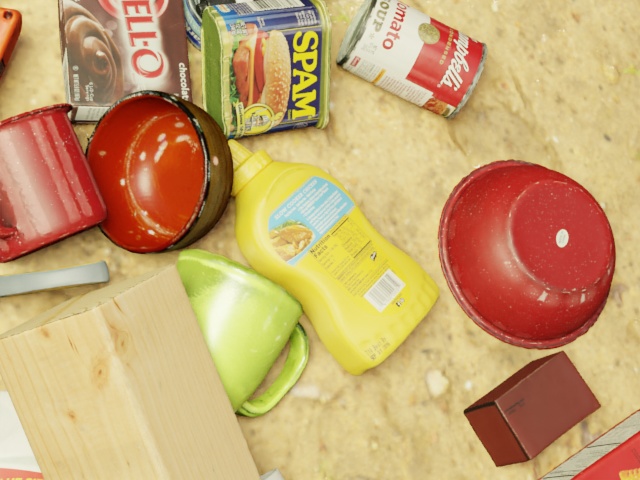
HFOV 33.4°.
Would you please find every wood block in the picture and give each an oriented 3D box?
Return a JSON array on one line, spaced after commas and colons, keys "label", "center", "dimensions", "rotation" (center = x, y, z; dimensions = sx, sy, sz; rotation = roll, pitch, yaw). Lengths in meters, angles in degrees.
[{"label": "wood block", "center": [-0.106, 0.133, 0.651], "dimensions": [0.090, 0.090, 0.206], "rotation": [-33, 103, -61]}]

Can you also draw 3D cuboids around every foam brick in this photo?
[{"label": "foam brick", "center": [0.160, 0.128, 0.809], "dimensions": [0.078, 0.051, 0.053], "rotation": [-29, 85, -25]}]

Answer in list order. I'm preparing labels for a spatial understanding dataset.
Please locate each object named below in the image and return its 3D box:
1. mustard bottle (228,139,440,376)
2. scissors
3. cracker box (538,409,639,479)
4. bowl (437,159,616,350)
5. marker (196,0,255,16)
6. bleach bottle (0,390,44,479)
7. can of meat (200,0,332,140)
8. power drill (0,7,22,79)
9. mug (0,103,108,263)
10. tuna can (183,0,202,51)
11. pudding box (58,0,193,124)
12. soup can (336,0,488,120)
[{"label": "mustard bottle", "center": [-0.005, 0.001, 0.784], "dimensions": [0.191, 0.058, 0.096], "rotation": [47, 57, -2]}, {"label": "scissors", "center": [-0.231, 0.033, 0.708], "dimensions": [0.202, 0.096, 0.016], "rotation": [-8, 89, 10]}, {"label": "cracker box", "center": [0.242, 0.232, 0.796], "dimensions": [0.213, 0.072, 0.164], "rotation": [-27, 84, -24]}, {"label": "bowl", "center": [0.178, 0.004, 0.851], "dimensions": [0.162, 0.055, 0.162], "rotation": [5, 73, -18]}, {"label": "marker", "center": [-0.039, -0.189, 0.812], "dimensions": [0.121, 0.020, 0.020], "rotation": [-21, 82, -24]}, {"label": "bleach bottle", "center": [-0.211, 0.186, 0.655], "dimensions": [0.102, 0.068, 0.250], "rotation": [24, 65, -12]}, {"label": "can of meat", "center": [-0.041, -0.128, 0.790], "dimensions": [0.083, 0.102, 0.057], "rotation": [-11, 34, -20]}, {"label": "power drill", "center": [-0.300, -0.153, 0.708], "dimensions": [0.187, 0.057, 0.184], "rotation": [22, 88, -11]}, {"label": "mug", "center": [-0.196, -0.034, 0.698], "dimensions": [0.093, 0.117, 0.081], "rotation": [-22, 94, 18]}, {"label": "tuna can", "center": [-0.067, -0.184, 0.831], "dimensions": [0.086, 0.034, 0.086], "rotation": [6, 72, -18]}, {"label": "pudding box", "center": [-0.145, -0.141, 0.787], "dimensions": [0.090, 0.039, 0.113], "rotation": [-2, 74, -20]}, {"label": "soup can", "center": [0.073, -0.148, 0.852], "dimensions": [0.102, 0.069, 0.068], "rotation": [25, 68, -11]}]
